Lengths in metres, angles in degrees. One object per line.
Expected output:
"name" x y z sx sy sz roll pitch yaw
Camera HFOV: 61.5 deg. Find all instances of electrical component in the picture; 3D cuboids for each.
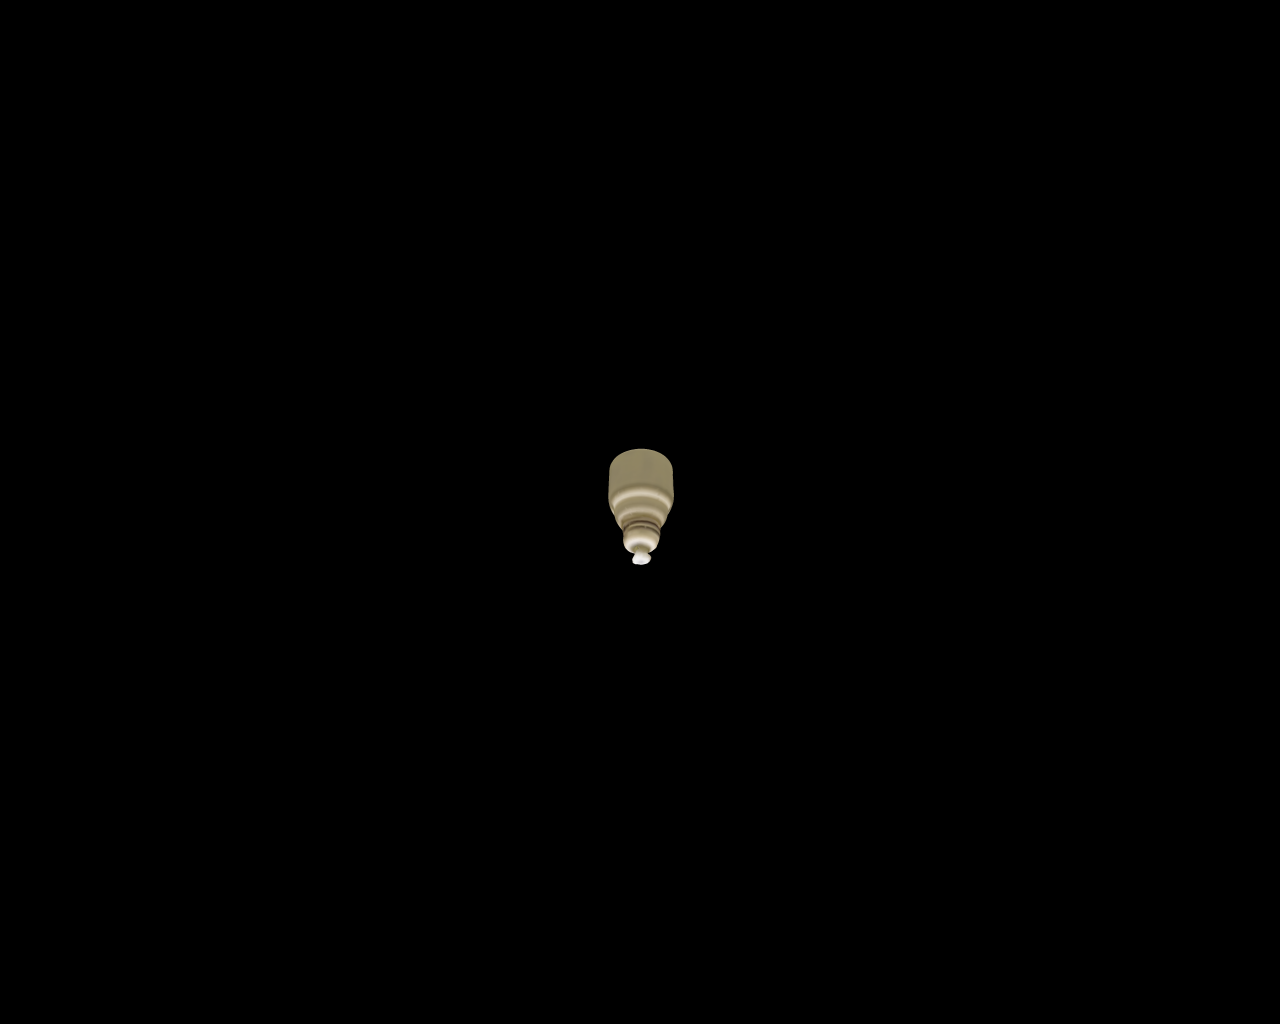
"electrical component" 0.001 -0.003 0.650 0.040 0.078 0.040 0 -36 0
